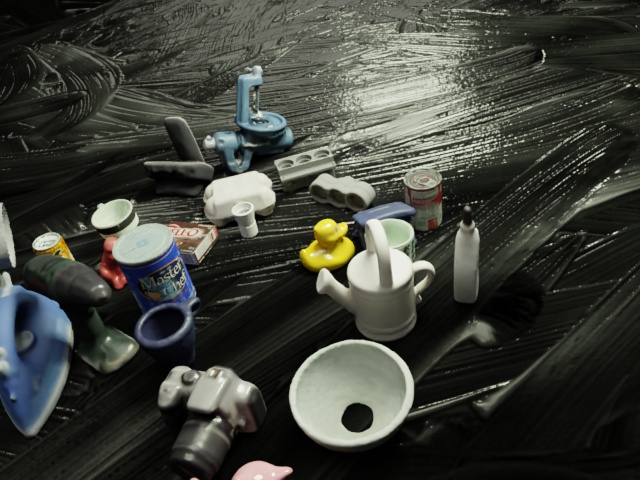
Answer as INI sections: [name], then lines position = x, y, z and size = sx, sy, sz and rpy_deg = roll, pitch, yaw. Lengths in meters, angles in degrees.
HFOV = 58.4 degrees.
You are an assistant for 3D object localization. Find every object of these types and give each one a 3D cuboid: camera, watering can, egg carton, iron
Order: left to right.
[iron]
position = -0.478, 0.171, 0.909
size = 0.119, 0.142, 0.257
rpy_deg = -19, 40, -9
[camera]
position = -0.164, 0.245, 0.777
size = 0.142, 0.101, 0.137
rpy_deg = 5, 42, 19
[egg carton]
position = -0.169, -0.086, 1.202
size = 0.150, 0.069, 0.107
rpy_deg = -15, 39, -4
[watering can]
position = 0.085, 0.059, 0.868
size = 0.173, 0.194, 0.100
rpy_deg = -26, 41, -17

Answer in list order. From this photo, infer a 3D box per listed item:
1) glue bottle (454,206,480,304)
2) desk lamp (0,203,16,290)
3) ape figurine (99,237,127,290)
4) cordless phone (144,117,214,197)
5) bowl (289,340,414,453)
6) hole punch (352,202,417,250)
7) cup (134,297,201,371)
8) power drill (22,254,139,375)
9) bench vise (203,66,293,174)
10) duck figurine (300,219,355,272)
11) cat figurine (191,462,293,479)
[glue bottle]
position = 0.232, 0.016, 0.901
size = 0.037, 0.173, 0.078
rpy_deg = 4, 42, 18
[desk lamp]
position = -0.629, 0.050, 1.033
size = 0.203, 0.214, 0.117
rpy_deg = -23, 40, -13
[ape figurine]
position = -0.385, 0.035, 1.089
size = 0.078, 0.092, 0.076
rpy_deg = -17, 40, -7
[cordless phone]
position = -0.330, -0.196, 1.280
size = 0.147, 0.185, 0.094
rpy_deg = 0, 41, 14
[bowl]
position = 0.046, 0.222, 0.776
size = 0.167, 0.075, 0.167
rpy_deg = -7, 39, 6
[hole punch]
position = 0.115, -0.034, 1.055
size = 0.108, 0.091, 0.101
rpy_deg = -16, 39, -6
[cup]
position = -0.225, 0.153, 0.907
size = 0.091, 0.095, 0.118
rpy_deg = 19, 48, 32
[power drill]
position = -0.368, 0.111, 0.901
size = 0.228, 0.209, 0.076
rpy_deg = 20, 48, 32
[bench vise]
position = -0.166, -0.269, 1.302
size = 0.121, 0.220, 0.208
rpy_deg = 26, 52, 37
[duck figurine]
position = 0.010, 0.004, 1.038
size = 0.105, 0.086, 0.077
rpy_deg = -22, 40, -13
[cat figurine]
position = -0.093, 0.301, 0.679
size = 0.127, 0.118, 0.067
rpy_deg = 0, 40, 13
